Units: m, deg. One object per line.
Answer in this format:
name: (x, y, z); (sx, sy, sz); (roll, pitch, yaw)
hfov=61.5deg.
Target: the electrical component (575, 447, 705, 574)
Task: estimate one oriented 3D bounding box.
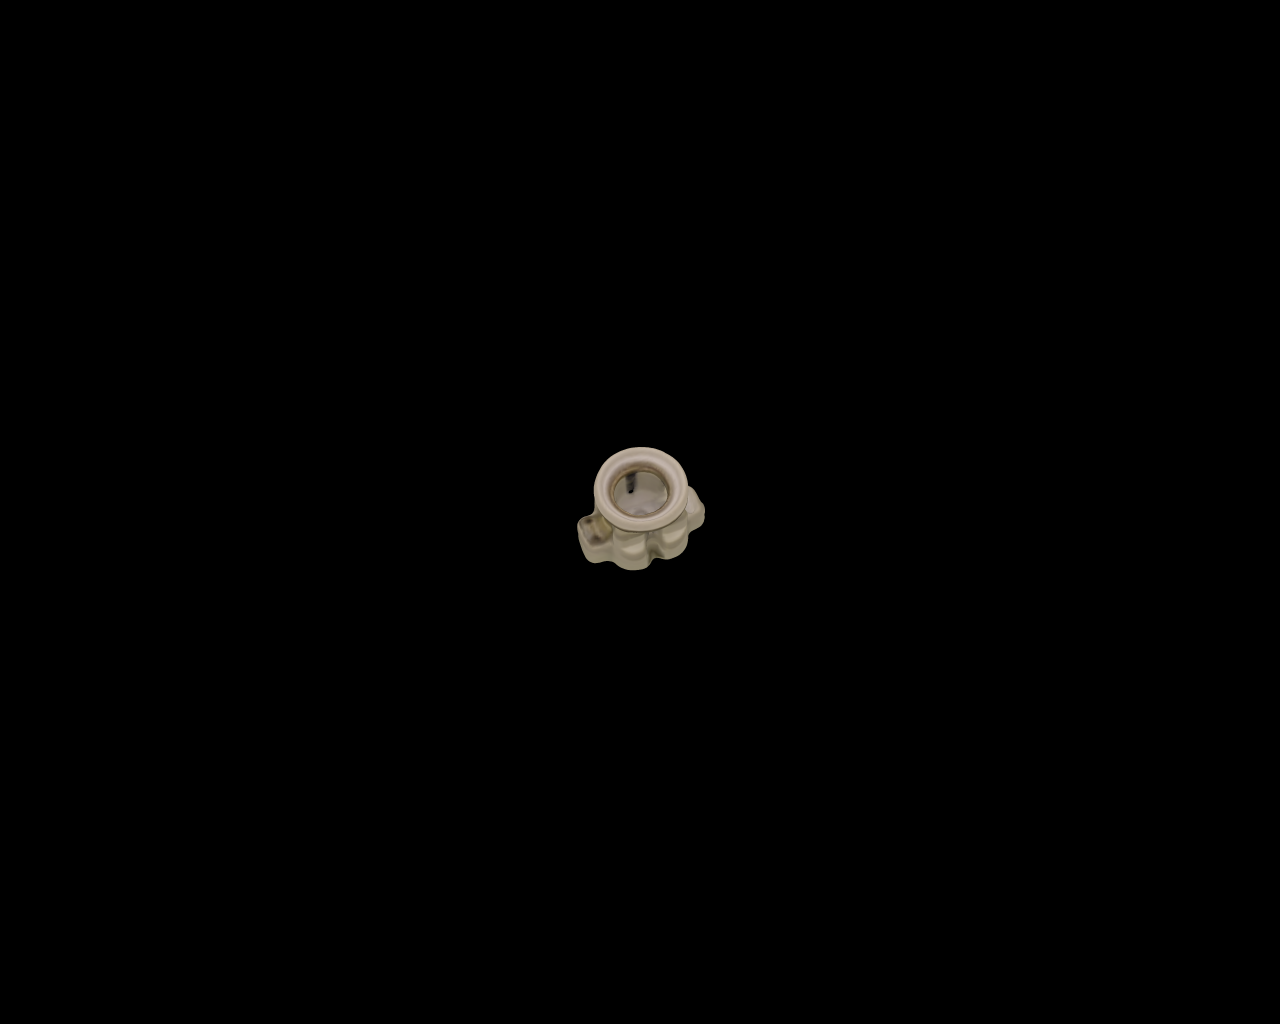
electrical component: (0.001, -0.003, 0.650); (0.078, 0.058, 0.056); (-18, -28, -10)
